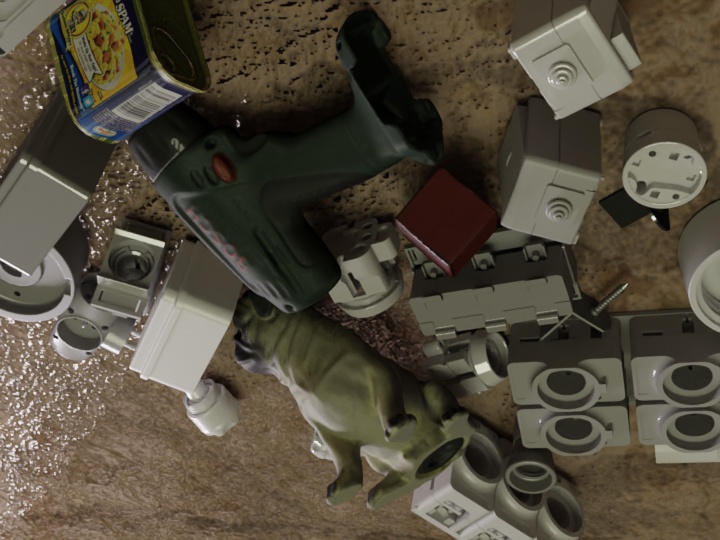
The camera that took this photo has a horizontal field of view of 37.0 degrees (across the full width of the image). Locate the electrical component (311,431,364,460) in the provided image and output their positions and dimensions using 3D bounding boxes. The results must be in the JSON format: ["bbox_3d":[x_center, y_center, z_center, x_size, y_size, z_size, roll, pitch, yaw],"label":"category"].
[{"bbox_3d":[-0.014,0.164,1.011,0.061,0.035,0.035,15,132,-4],"label":"electrical component"}]

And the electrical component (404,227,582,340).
[{"bbox_3d":[0.102,0.010,0.831,0.121,0.063,0.078,-10,128,20],"label":"electrical component"}]

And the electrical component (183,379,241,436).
[{"bbox_3d":[-0.142,0.121,0.994,0.043,0.043,0.062,-20,123,27],"label":"electrical component"}]

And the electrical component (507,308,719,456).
[{"bbox_3d":[0.221,0.093,0.881,0.186,0.060,0.105,-4,130,16],"label":"electrical component"}]

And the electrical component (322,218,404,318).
[{"bbox_3d":[0.000,0.000,0.849,0.078,0.058,0.057,-14,123,23],"label":"electrical component"}]

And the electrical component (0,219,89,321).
[{"bbox_3d":[-0.278,-0.017,0.891,0.108,0.060,0.108,6,131,7],"label":"electrical component"}]

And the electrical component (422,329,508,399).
[{"bbox_3d":[0.093,0.077,0.905,0.055,0.048,0.066,-18,125,35],"label":"electrical component"}]

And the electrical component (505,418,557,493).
[{"bbox_3d":[0.152,0.158,0.949,0.044,0.065,0.044,6,131,7],"label":"electrical component"}]

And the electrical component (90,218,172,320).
[{"bbox_3d":[-0.187,0.003,0.885,0.042,0.081,0.063,17,155,-3],"label":"electrical component"}]

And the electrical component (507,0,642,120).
[{"bbox_3d":[0.135,-0.144,0.667,0.061,0.096,0.061,-25,121,29],"label":"electrical component"}]

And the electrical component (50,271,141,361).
[{"bbox_3d":[-0.224,0.050,0.948,0.079,0.044,0.077,29,130,-14],"label":"electrical component"}]

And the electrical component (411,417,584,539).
[{"bbox_3d":[0.128,0.206,0.980,0.150,0.089,0.062,35,129,-18],"label":"electrical component"}]

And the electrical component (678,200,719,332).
[{"bbox_3d":[0.291,0.003,0.787,0.108,0.060,0.108,6,132,7],"label":"electrical component"}]

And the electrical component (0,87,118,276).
[{"bbox_3d":[-0.231,-0.070,0.803,0.056,0.108,0.109,32,129,-20],"label":"electrical component"}]

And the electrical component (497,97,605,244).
[{"bbox_3d":[0.128,-0.066,0.737,0.061,0.096,0.061,15,131,-1],"label":"electrical component"}]

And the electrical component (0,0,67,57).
[{"bbox_3d":[-0.227,-0.207,0.715,0.113,0.057,0.078,-29,119,31],"label":"electrical component"}]

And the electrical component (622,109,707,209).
[{"bbox_3d":[0.209,-0.078,0.742,0.055,0.047,0.055,6,132,7],"label":"electrical component"}]

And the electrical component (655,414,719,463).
[{"bbox_3d":[0.294,0.143,0.920,0.081,0.043,0.043,-4,130,15],"label":"electrical component"}]

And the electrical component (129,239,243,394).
[{"bbox_3d":[-0.144,0.039,0.900,0.057,0.078,0.113,23,131,-11],"label":"electrical component"}]
